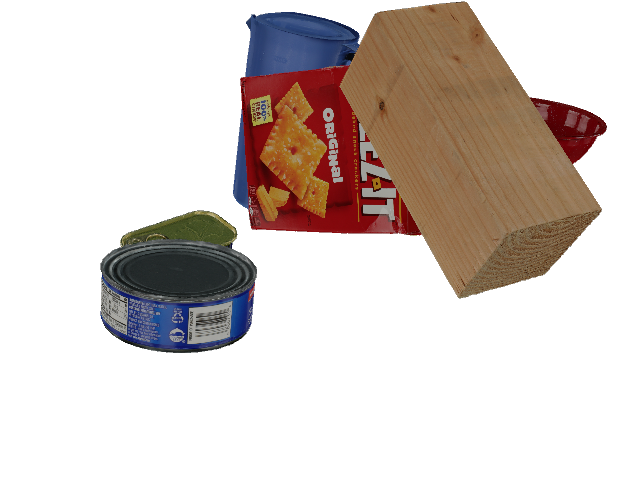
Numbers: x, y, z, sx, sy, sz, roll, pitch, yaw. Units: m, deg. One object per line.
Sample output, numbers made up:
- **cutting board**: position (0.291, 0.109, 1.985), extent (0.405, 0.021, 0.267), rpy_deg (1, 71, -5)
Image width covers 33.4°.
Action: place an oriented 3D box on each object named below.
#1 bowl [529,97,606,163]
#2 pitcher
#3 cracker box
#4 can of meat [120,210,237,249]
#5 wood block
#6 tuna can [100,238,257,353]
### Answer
- **bowl**: position (0.237, -0.117, 1.206), extent (0.162, 0.055, 0.162), rpy_deg (5, 23, -2)
- **pitcher**: position (-0.030, -0.152, 1.319), extent (0.144, 0.243, 0.149), rpy_deg (5, 23, -15)
- **cracker box**: position (0.018, -0.090, 1.068), extent (0.214, 0.164, 0.071), rpy_deg (3, 8, 42)
- **can of meat**: position (-0.127, 0.031, 0.946), extent (0.101, 0.084, 0.058), rpy_deg (-21, 42, -38)
- **wood block**: position (0.107, -0.072, 0.810), extent (0.090, 0.206, 0.091), rpy_deg (-13, -28, -28)
- **tuna can**: position (-0.079, 0.030, 0.593), extent (0.086, 0.034, 0.086), rpy_deg (5, 20, -2)
